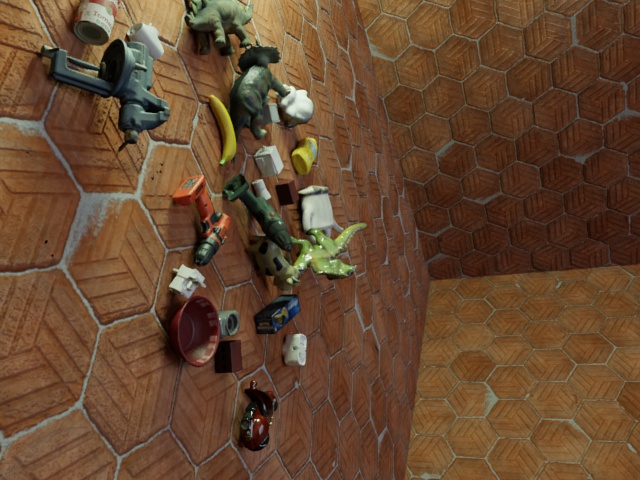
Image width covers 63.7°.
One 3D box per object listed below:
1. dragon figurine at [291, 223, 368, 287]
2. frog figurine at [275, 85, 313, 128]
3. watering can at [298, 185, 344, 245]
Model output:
[{"bbox_3d":[0.035,0.059,1.743,0.247,0.413,0.119,50,-26,46],"label":"dragon figurine"},{"bbox_3d":[-0.090,-0.495,1.851,0.140,0.123,0.156,-58,151,-30],"label":"frog figurine"},{"bbox_3d":[0.006,-0.099,1.963,0.350,0.103,0.224,-19,100,-67],"label":"watering can"}]
